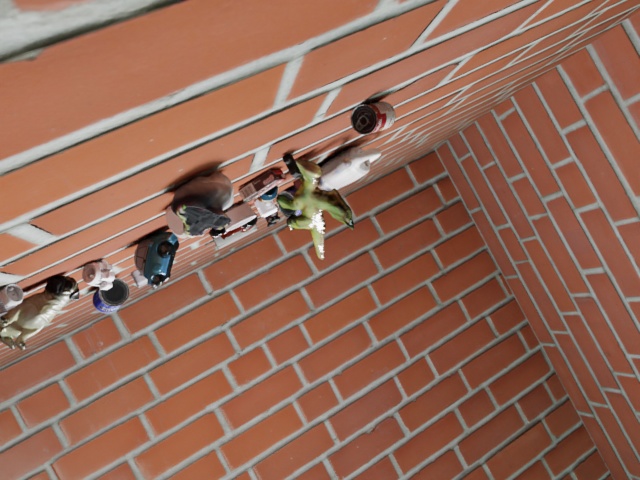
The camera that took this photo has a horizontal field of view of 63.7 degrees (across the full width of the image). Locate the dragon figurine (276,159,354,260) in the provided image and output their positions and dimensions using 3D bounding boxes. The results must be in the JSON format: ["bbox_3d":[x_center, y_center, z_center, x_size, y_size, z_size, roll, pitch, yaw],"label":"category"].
[{"bbox_3d":[0.005,-0.077,1.528,0.124,0.402,0.244,-41,-146,-23],"label":"dragon figurine"}]

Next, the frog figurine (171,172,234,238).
[{"bbox_3d":[-0.234,-0.094,1.073,0.135,0.121,0.163,-38,-151,33],"label":"frog figurine"}]

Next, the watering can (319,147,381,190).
[{"bbox_3d":[0.075,-0.233,1.666,0.222,0.104,0.351,-27,180,27],"label":"watering can"}]
